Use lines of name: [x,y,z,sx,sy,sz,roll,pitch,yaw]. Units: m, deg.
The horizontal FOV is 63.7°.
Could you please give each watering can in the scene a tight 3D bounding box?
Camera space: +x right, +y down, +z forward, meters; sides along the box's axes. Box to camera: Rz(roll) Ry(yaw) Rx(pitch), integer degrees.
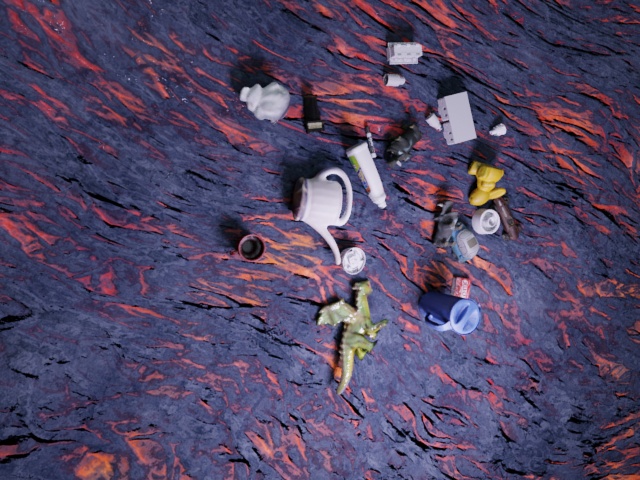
watering can: [0.006,-0.092,1.824,0.224,0.104,0.348,6,88,-20]

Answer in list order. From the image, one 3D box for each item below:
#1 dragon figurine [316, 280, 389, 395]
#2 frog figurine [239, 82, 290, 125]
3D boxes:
dragon figurine: [0.094,0.332,1.893,0.243,0.121,0.414,35,77,-1]
frog figurine: [-0.184,-0.476,1.737,0.158,0.125,0.136,28,102,-31]
